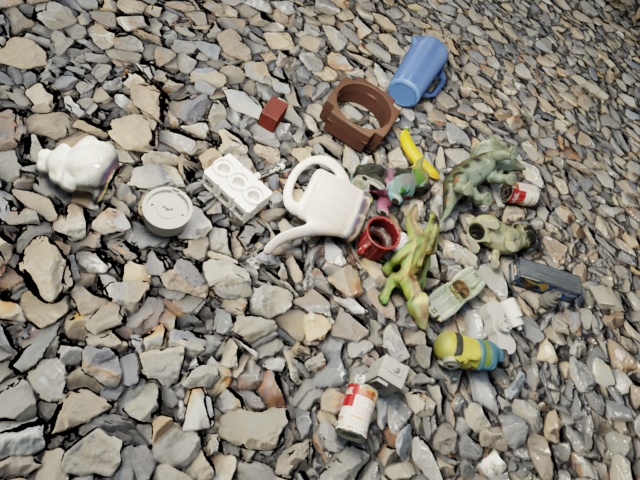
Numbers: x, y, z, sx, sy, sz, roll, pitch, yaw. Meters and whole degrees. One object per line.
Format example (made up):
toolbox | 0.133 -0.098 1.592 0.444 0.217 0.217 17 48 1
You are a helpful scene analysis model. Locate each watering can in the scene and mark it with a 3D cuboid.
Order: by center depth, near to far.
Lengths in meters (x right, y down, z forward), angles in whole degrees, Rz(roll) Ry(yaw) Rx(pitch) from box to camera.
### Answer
watering can | 0.004 -0.064 1.270 0.224 0.102 0.355 26 55 -6

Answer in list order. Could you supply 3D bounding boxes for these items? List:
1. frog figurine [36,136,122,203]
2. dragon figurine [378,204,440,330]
frog figurine | -0.529 -0.169 1.125 0.158 0.122 0.139 27 74 -18
dragon figurine | 0.241 0.026 1.234 0.122 0.238 0.419 16 59 -7
